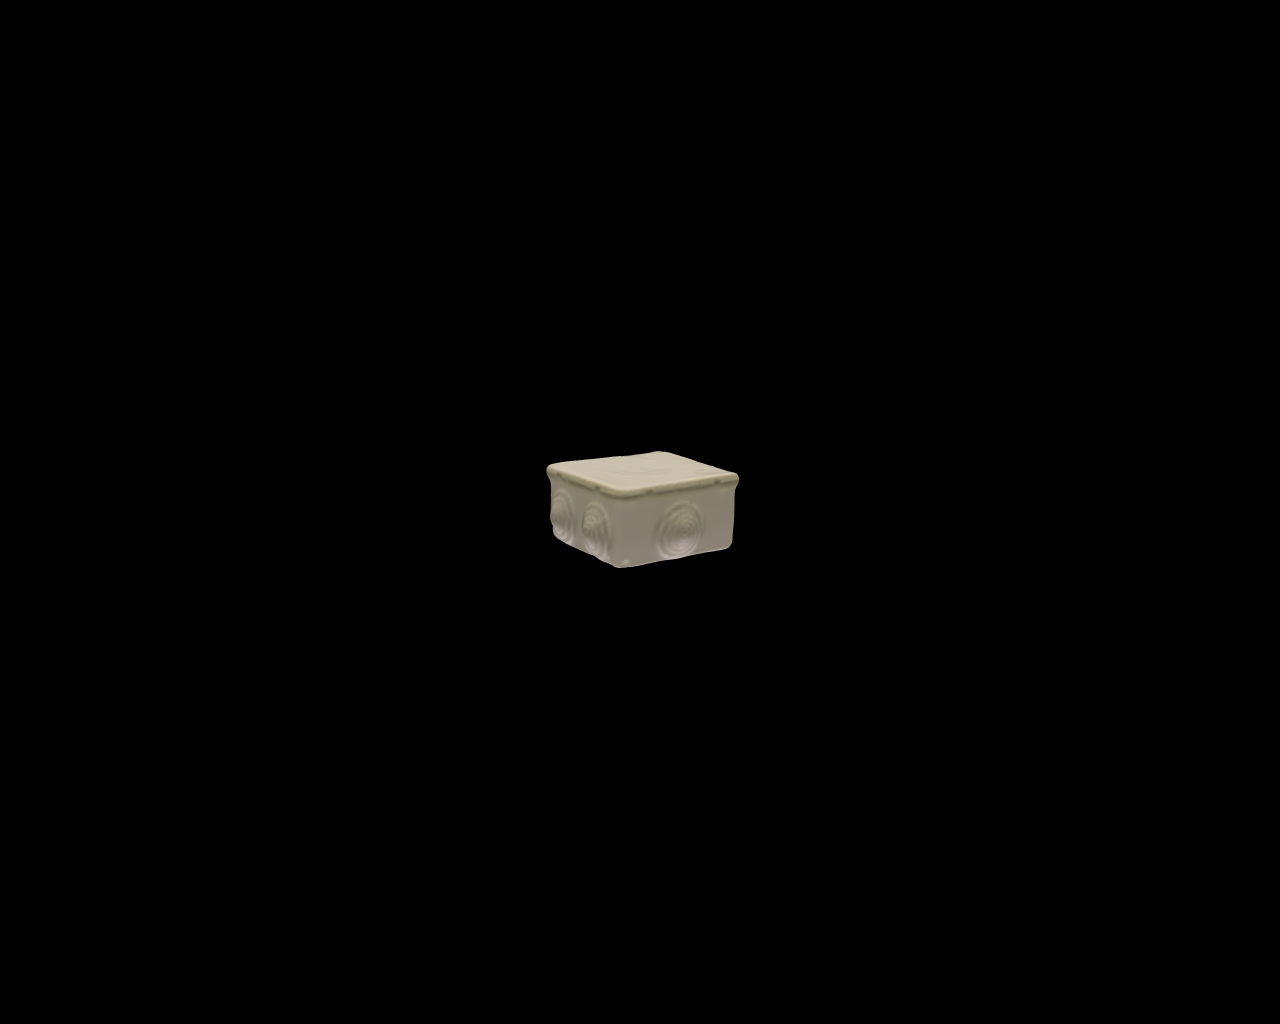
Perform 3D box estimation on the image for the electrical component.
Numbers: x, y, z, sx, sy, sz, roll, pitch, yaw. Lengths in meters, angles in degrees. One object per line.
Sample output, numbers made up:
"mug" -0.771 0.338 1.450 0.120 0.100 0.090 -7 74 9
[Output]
"electrical component" 0.001 -0.003 0.650 0.100 0.048 0.100 -8 16 -31
